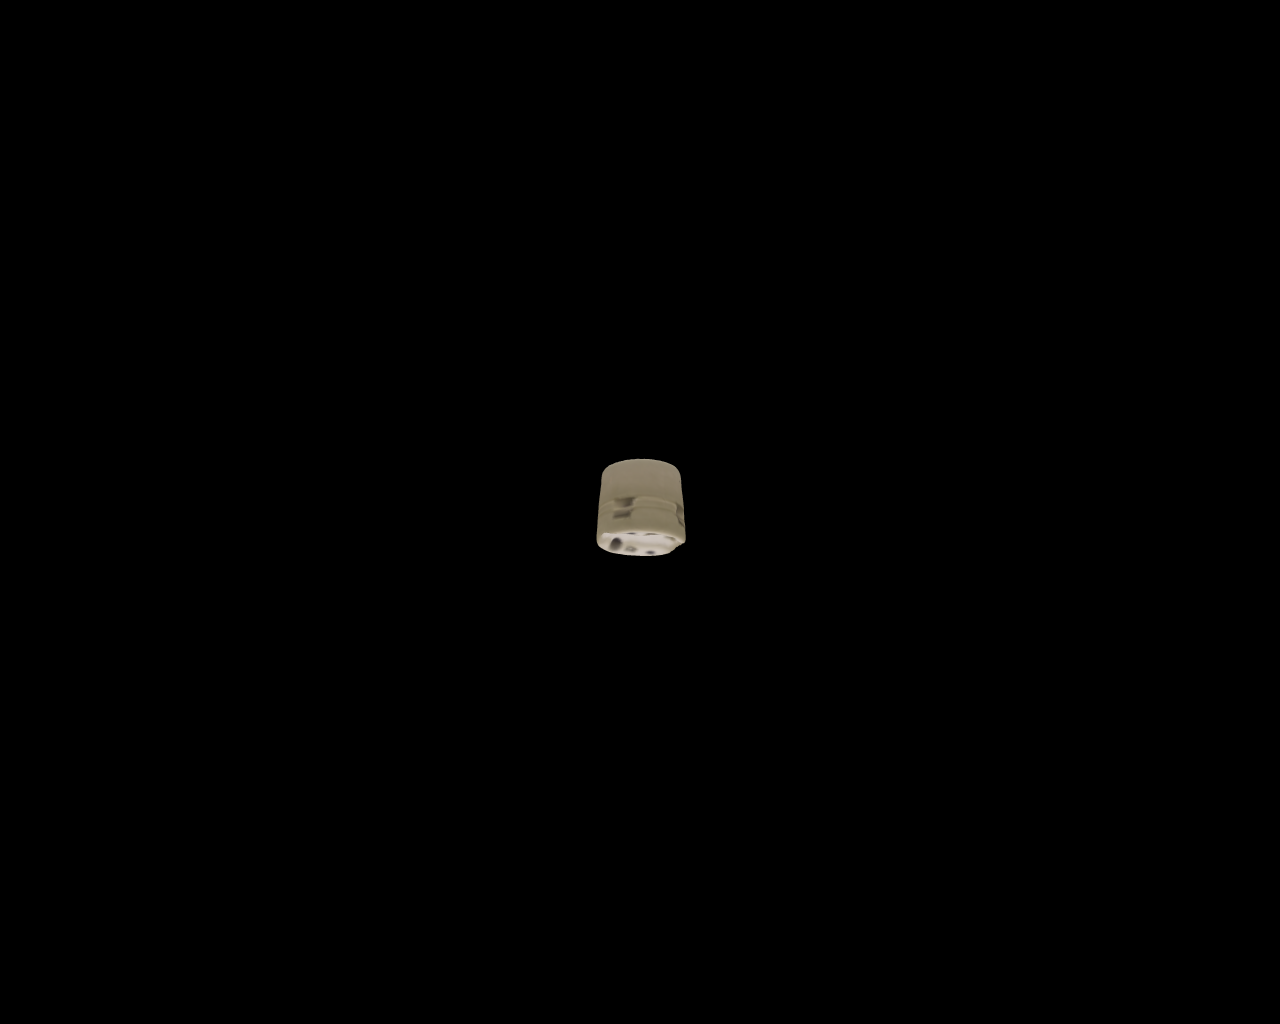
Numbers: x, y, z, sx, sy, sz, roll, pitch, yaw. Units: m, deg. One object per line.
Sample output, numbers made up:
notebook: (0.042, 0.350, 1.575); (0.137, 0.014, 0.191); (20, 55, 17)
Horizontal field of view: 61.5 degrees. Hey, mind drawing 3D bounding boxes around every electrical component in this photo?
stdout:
electrical component: (0.001, -0.003, 0.650); (0.055, 0.047, 0.055); (0, -19, 0)
